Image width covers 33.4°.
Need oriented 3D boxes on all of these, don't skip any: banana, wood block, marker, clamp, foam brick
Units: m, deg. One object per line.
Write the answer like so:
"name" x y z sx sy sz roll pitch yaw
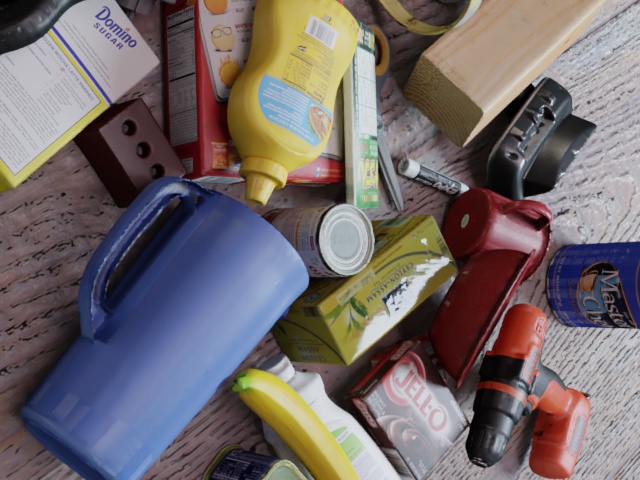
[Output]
"banana" -0.019 0.174 0.937 0.197 0.037 0.069 49 23 -23
"wood block" 0.194 -0.205 1.122 0.090 0.091 0.206 45 70 8
"marker" 0.134 -0.061 1.152 0.120 0.020 0.020 20 76 -35
"clamp" -0.223 -0.207 0.845 0.209 0.165 0.036 -34 141 -13
"foam brick" -0.162 -0.074 0.907 0.053 0.051 0.078 -43 112 -31

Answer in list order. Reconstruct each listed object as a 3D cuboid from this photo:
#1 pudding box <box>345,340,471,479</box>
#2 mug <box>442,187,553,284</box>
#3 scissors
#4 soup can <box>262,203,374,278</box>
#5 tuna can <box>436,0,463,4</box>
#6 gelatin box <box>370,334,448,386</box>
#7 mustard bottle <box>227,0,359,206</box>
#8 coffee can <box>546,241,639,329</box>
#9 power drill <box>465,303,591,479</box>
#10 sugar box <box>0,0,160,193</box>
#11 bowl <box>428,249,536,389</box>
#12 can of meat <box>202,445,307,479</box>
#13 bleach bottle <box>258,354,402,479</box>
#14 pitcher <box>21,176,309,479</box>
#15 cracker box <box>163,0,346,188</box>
"pudding box" 0.087 0.169 1.055 0.090 0.039 0.113 -42 112 -28
"mug" 0.193 -0.011 1.138 0.081 0.117 0.093 21 57 -30
"scissors" 0.064 -0.137 1.105 0.096 0.016 0.201 -43 113 -31
"soup can" -0.007 0.001 0.990 0.068 0.102 0.068 2 86 -38
"tuna can" 0.144 -0.302 1.163 0.085 0.034 0.086 2 86 -37
"gelatin box" 0.095 0.150 1.105 0.073 0.030 0.089 -19 99 -34
"mustard bottle" -0.030 -0.120 0.914 0.096 0.058 0.191 28 70 -36
"coffee can" 0.349 0.052 1.233 0.102 0.141 0.103 2 86 -37
"power drill" 0.226 0.188 1.153 0.187 0.057 0.184 49 56 -43
"sugar box" -0.222 -0.128 0.869 0.176 0.048 0.093 -48 113 -32
"bowl" 0.155 0.067 1.075 0.055 0.162 0.162 30 64 11
"can of meat" -0.044 0.236 0.960 0.057 0.084 0.102 -50 116 -27
"bleach bottle" 0.019 0.214 1.025 0.102 0.068 0.251 -38 108 -32
"pitcher" -0.134 0.076 0.876 0.149 0.145 0.242 37 66 4
"cracker box" -0.059 -0.158 0.979 0.163 0.072 0.214 0 87 -38
